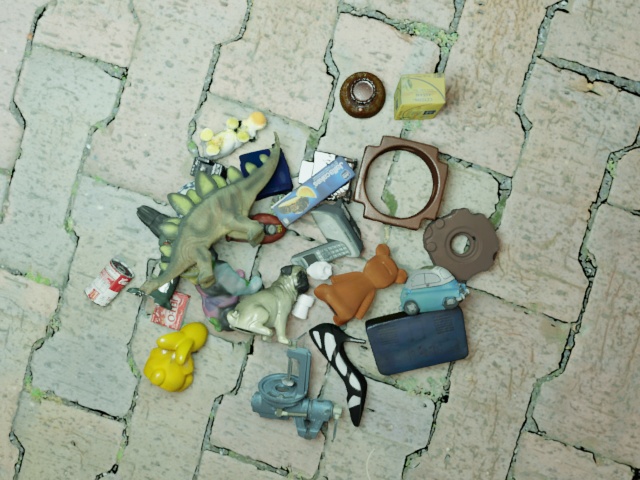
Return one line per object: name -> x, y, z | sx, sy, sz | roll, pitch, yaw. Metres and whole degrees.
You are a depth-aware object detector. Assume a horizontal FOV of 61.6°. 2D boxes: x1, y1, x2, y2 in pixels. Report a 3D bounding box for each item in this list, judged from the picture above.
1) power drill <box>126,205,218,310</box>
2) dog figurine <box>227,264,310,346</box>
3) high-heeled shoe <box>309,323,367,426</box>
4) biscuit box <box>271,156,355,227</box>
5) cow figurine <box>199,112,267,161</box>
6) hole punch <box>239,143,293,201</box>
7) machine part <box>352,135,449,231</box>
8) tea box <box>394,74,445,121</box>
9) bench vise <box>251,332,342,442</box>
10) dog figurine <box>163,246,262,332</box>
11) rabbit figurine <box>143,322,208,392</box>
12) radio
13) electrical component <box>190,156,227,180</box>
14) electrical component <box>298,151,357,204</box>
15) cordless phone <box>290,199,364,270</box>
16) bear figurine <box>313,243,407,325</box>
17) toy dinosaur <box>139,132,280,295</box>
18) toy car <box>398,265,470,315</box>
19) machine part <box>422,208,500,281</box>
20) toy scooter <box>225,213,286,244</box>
power drill -> -0.379, 0.050, 1.290 | 0.232, 0.086, 0.207 | 27, 71, -3
dog figurine -> -0.117, 0.128, 1.229 | 0.121, 0.172, 0.190 | 1, 68, 36
high-heeled shoe -> 0.039, 0.324, 1.295 | 0.145, 0.086, 0.248 | 4, 95, 15
biscuit box -> -0.014, -0.111, 1.230 | 0.203, 0.063, 0.059 | -37, 92, 3
cow figurine -> -0.205, -0.244, 1.286 | 0.167, 0.098, 0.068 | -28, 85, -16
hole punch -> -0.130, -0.159, 1.280 | 0.116, 0.092, 0.142 | -17, 87, -1
machine part -> 0.188, -0.133, 1.266 | 0.201, 0.087, 0.201 | 13, 94, 3
tea box -> 0.222, -0.320, 1.217 | 0.098, 0.169, 0.068 | -1, 90, 4
bench vise -> -0.051, 0.348, 1.266 | 0.224, 0.129, 0.240 | 10, 107, 15
dog figurine -> -0.257, 0.107, 1.227 | 0.219, 0.109, 0.191 | 21, 92, -42
rabbit figurine -> -0.341, 0.264, 1.282 | 0.122, 0.162, 0.173 | 37, 75, 13
radio -> 0.232, 0.234, 1.282 | 0.230, 0.073, 0.131 | -14, 92, 5
electrical component -> -0.264, -0.164, 1.269 | 0.075, 0.119, 0.047 | 15, 92, -1
electrical component -> 0.017, -0.150, 1.287 | 0.134, 0.058, 0.114 | 9, 90, 2
cordless phone -> -0.003, -0.004, 1.269 | 0.184, 0.089, 0.146 | -23, 124, 17
bear figurine -> 0.098, 0.104, 1.276 | 0.196, 0.132, 0.120 | -39, 91, -15
toy dinosaur -> -0.210, -0.058, 1.151 | 0.198, 0.105, 0.471 | 44, 63, 4
toy car -> 0.254, 0.110, 1.237 | 0.162, 0.109, 0.103 | -14, 92, 34
machine part -> 0.336, 0.010, 1.278 | 0.179, 0.056, 0.179 | 0, 92, 1
toy scooter -> -0.174, -0.028, 1.261 | 0.184, 0.135, 0.075 | 1, 90, 1
